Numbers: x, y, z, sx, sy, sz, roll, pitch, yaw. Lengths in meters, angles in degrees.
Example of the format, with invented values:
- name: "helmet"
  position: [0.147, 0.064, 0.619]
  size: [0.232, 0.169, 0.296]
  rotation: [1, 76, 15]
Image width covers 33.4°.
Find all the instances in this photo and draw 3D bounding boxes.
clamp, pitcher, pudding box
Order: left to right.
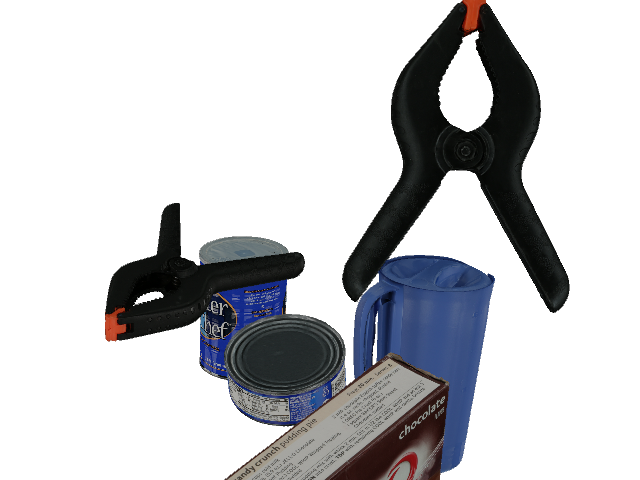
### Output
- name: "clamp"
  position: [-0.138, 0.030, 1.008]
  size: [0.165, 0.036, 0.209]
  rotation: [25, 36, 28]
- name: "pudding box"
  position: [0.008, 0.115, 0.467]
  size: [0.039, 0.090, 0.113]
  rotation: [27, 43, 31]
- name: "pitcher"
  position: [0.116, 0.147, 1.251]
  size: [0.149, 0.243, 0.145]
  rotation: [7, 16, 8]
- name: "clamp"
  position: [0.066, -0.041, 0.571]
  size: [0.120, 0.171, 0.039]
  rotation: [-6, 0, -4]

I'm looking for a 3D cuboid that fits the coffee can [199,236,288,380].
- name: "coffee can"
  position: [-0.090, 0.078, 1.240]
  size: [0.103, 0.140, 0.103]
  rotation: [2, 21, -1]

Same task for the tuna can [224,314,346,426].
- name: "tuna can"
  position: [-0.024, 0.092, 0.758]
  size: [0.086, 0.034, 0.086]
  rotation: [-2, 34, 1]
